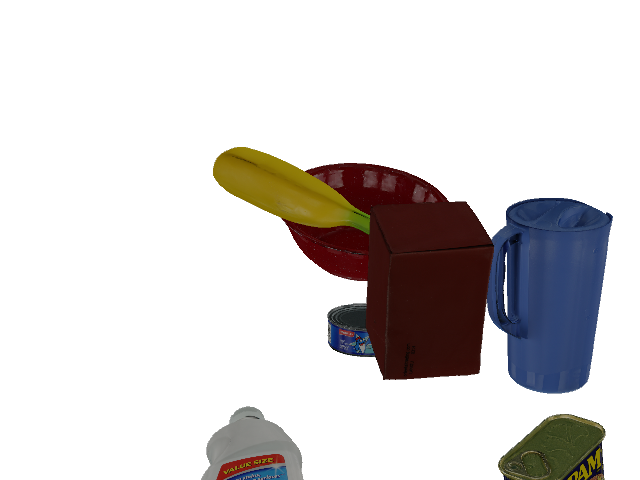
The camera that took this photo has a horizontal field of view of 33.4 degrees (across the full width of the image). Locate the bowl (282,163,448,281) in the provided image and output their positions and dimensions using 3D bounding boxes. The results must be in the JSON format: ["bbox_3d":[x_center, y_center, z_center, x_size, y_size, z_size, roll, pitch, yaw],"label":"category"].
[{"bbox_3d":[0.039,-0.010,0.982,0.162,0.055,0.162,3,32,-2],"label":"bowl"}]

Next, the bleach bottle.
[{"bbox_3d":[-0.058,0.211,0.792,0.102,0.068,0.251,-4,28,-4],"label":"bleach bottle"}]

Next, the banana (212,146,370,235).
[{"bbox_3d":[-0.038,-0.039,0.779,0.069,0.037,0.198,39,-7,-37],"label":"banana"}]

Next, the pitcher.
[{"bbox_3d":[0.296,0.075,1.395,0.149,0.243,0.144,5,21,15],"label":"pitcher"}]

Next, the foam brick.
[{"bbox_3d":[0.053,0.025,0.544,0.053,0.078,0.051,-3,31,-8],"label":"foam brick"}]

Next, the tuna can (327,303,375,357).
[{"bbox_3d":[0.050,0.098,1.169,0.086,0.034,0.086,1,15,0],"label":"tuna can"}]

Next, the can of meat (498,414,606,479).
[{"bbox_3d":[0.201,0.211,0.908,0.058,0.084,0.101,12,30,43],"label":"can of meat"}]
